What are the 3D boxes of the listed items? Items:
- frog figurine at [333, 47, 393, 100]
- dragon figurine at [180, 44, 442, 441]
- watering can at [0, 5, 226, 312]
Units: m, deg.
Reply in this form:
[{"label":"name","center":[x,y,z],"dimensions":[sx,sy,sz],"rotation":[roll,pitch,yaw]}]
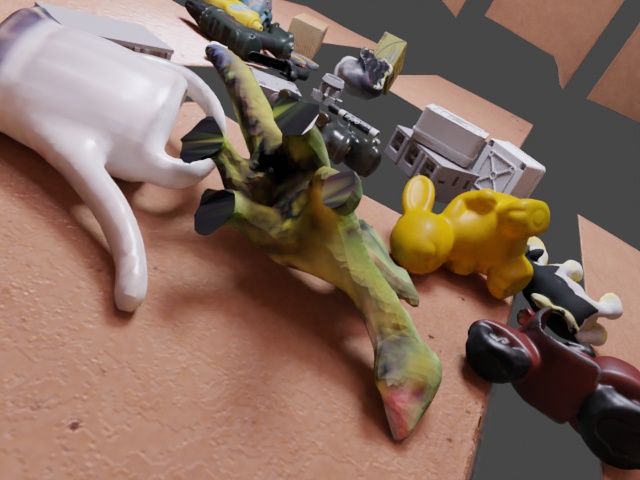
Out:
[{"label":"frog figurine","center":[0.086,-0.406,1.289],"dimensions":[0.138,0.122,0.159],"rotation":[-8,6,-38]},{"label":"dragon figurine","center":[0.001,-0.024,0.478],"dimensions":[0.239,0.121,0.420],"rotation":[45,17,-43]},{"label":"watering can","center":[-0.199,-0.099,0.453],"dimensions":[0.223,0.102,0.356],"rotation":[21,35,-15]}]
